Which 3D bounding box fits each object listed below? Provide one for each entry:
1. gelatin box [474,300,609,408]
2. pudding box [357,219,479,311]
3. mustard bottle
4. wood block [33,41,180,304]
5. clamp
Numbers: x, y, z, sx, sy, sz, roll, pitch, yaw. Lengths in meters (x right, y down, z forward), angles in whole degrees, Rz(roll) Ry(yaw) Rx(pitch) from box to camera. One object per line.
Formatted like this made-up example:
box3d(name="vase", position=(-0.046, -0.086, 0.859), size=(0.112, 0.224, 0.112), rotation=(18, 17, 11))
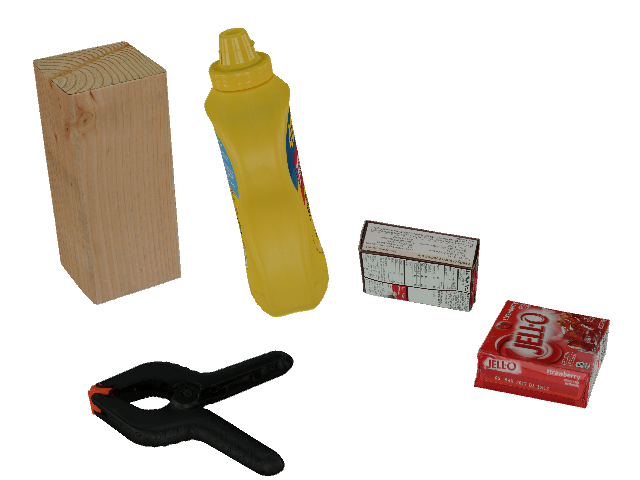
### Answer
box3d(name="gelatin box", position=(0.149, 0.074, 0.714), size=(0.073, 0.030, 0.089), rotation=(10, 23, 20))
box3d(name="pudding box", position=(0.095, 0.025, 1.029), size=(0.113, 0.039, 0.090), rotation=(8, -30, 10))
box3d(name="mustard bottle", position=(-0.039, -0.050, 0.726), size=(0.058, 0.191, 0.096), rotation=(-12, 28, 1))
box3d(name="wood block", position=(-0.189, -0.060, 0.958), size=(0.090, 0.206, 0.090), rotation=(-18, 35, -27))
box3d(name="clamp", position=(-0.102, 0.130, 0.887), size=(0.171, 0.039, 0.120), rotation=(11, 38, 5))
